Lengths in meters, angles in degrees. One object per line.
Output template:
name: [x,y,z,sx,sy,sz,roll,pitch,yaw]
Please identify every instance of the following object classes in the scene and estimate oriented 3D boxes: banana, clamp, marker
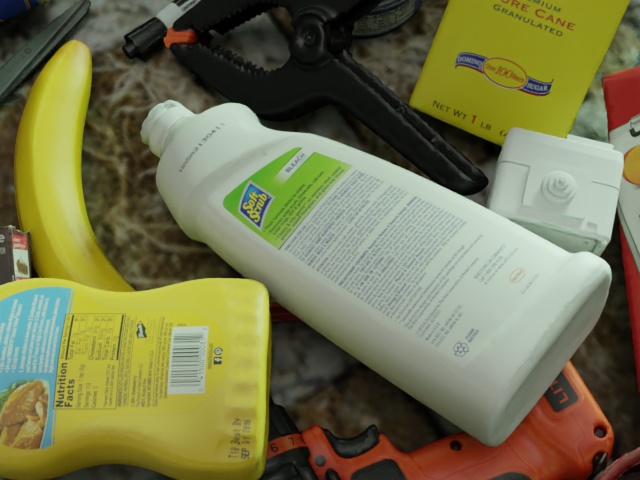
banana: [-0.138,-0.024,0.605,0.069,0.037,0.198,-16,69,-17]
clamp: [0.006,-0.103,0.601,0.210,0.036,0.164,-2,93,28]
marker: [-0.073,-0.151,0.662,0.121,0.020,0.020,-41,74,-14]

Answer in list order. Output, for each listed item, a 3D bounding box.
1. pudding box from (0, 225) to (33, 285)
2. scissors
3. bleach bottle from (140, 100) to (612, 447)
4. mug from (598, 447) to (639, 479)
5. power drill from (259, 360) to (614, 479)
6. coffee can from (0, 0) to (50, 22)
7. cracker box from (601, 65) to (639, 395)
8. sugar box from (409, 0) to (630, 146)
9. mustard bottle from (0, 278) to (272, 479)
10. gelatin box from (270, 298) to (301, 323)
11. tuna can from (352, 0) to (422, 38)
pudding box: [-0.208,0.042,0.561,0.113,0.039,0.090,-5,88,0]
scissors: [-0.198,-0.060,0.628,0.201,0.016,0.096,-34,74,-12]
bleach bottle: [0.012,-0.007,0.539,0.251,0.068,0.102,34,69,25]
mug: [0.151,0.152,0.510,0.117,0.081,0.093,-9,69,-4]
power drill: [0.037,0.098,0.547,0.187,0.057,0.184,-27,69,-8]
coffee can: [-0.244,-0.157,0.620,0.140,0.103,0.103,-28,71,-10]
cracker box: [0.243,0.000,0.541,0.164,0.072,0.213,-14,65,31]
sugar box: [0.124,-0.139,0.588,0.093,0.176,0.048,24,26,9]
mustard bottle: [-0.120,0.065,0.504,0.191,0.058,0.096,1,63,0]
gelatin box: [-0.004,0.001,0.597,0.073,0.030,0.089,-4,68,-3]
tuna can: [0.025,-0.169,0.661,0.086,0.034,0.086,0,69,0]
